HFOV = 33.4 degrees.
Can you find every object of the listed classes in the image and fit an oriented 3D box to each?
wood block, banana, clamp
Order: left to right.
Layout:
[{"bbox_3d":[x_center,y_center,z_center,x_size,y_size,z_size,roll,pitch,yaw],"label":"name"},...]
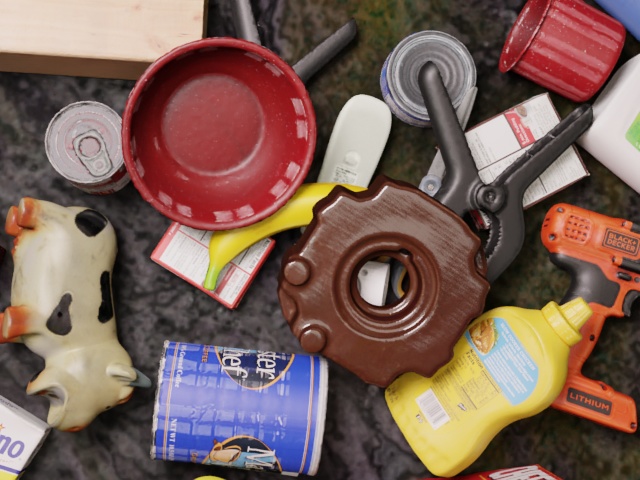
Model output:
[{"bbox_3d":[-0.203,-0.194,0.933,0.206,0.091,0.090,3,86,-4],"label":"wood block"},{"bbox_3d":[-0.053,-0.151,0.967,0.120,0.039,0.171,27,85,-1],"label":"clamp"},{"bbox_3d":[-0.015,-0.015,0.932,0.198,0.037,0.069,-16,98,-1],"label":"banana"},{"bbox_3d":[0.153,-0.043,0.939,0.164,0.036,0.210,6,95,-12],"label":"clamp"}]

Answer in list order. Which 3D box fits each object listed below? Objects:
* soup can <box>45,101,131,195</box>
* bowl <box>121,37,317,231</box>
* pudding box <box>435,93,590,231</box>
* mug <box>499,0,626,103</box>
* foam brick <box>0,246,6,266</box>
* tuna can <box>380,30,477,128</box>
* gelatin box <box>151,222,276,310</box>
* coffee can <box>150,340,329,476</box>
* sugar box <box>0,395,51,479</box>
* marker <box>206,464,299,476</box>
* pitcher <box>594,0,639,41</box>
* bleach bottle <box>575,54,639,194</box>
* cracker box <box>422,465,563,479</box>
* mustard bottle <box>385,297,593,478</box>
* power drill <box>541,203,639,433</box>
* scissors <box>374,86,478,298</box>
[{"bbox_3d":[-0.194,-0.077,0.920,0.068,0.102,0.068,0,86,-5],"label":"soup can"},{"bbox_3d":[-0.086,-0.092,0.895,0.162,0.055,0.162,-4,107,-12],"label":"bowl"},{"bbox_3d":[0.176,-0.072,0.981,0.113,0.039,0.090,-27,91,-3],"label":"pudding box"},{"bbox_3d":[0.224,-0.185,0.974,0.081,0.093,0.117,25,48,-7],"label":"mug"},{"bbox_3d":[-0.315,0.033,0.929,0.053,0.051,0.078,18,85,-2],"label":"foam brick"},{"bbox_3d":[0.100,-0.148,0.982,0.086,0.034,0.086,0,86,-5],"label":"tuna can"},{"bbox_3d":[-0.095,0.010,0.959,0.089,0.030,0.073,32,83,-2],"label":"gelatin box"},{"bbox_3d":[-0.069,0.144,0.915,0.140,0.103,0.103,6,86,-4],"label":"coffee can"},{"bbox_3d":[-0.319,0.215,0.920,0.093,0.048,0.176,31,86,-2],"label":"sugar box"},{"bbox_3d":[-0.078,0.194,0.953,0.121,0.020,0.020,8,86,-4],"label":"marker"},{"bbox_3d":[0.358,-0.211,0.969,0.243,0.149,0.145,40,99,2],"label":"pitcher"},{"bbox_3d":[0.361,-0.056,0.983,0.251,0.068,0.102,37,83,-4],"label":"bleach bottle"},{"bbox_3d":[0.108,0.243,0.892,0.213,0.164,0.072,-6,89,-5],"label":"cracker box"},{"bbox_3d":[0.154,0.114,0.921,0.192,0.058,0.096,-40,58,14],"label":"mustard bottle"},{"bbox_3d":[0.273,0.075,0.971,0.184,0.057,0.187,18,82,0],"label":"power drill"},{"bbox_3d":[0.079,-0.044,0.961,0.096,0.016,0.202,8,99,4],"label":"scissors"}]
